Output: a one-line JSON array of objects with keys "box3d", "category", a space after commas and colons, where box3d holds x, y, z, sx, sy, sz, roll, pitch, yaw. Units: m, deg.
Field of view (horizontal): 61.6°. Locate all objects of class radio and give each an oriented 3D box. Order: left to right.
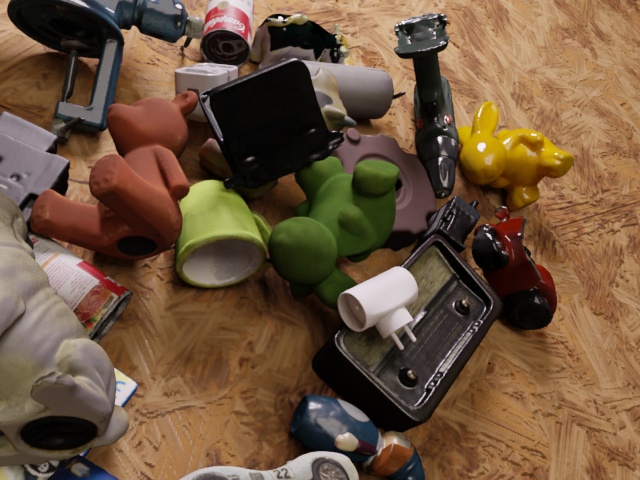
[{"box3d": [0.111, 0.107, 0.632, 0.131, 0.073, 0.229, 46, 53, 6], "category": "radio"}]

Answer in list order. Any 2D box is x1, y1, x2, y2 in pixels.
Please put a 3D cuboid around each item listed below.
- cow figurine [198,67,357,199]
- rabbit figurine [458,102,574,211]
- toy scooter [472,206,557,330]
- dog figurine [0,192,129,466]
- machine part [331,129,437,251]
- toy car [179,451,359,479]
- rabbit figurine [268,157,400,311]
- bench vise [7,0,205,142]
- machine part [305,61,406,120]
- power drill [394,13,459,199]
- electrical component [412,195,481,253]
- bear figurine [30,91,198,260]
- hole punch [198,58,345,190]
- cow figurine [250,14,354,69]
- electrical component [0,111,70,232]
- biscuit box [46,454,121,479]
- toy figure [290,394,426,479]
[{"box3d": [-0.043, -0.135, 0.659, 0.127, 0.085, 0.195, 39, 76, -10], "category": "cow figurine"}, {"box3d": [0.280, -0.134, 0.830, 0.173, 0.122, 0.162, -11, 68, -36], "category": "rabbit figurine"}, {"box3d": [0.270, 0.028, 0.748, 0.183, 0.075, 0.135, 50, 38, -23], "category": "toy scooter"}, {"box3d": [-0.219, 0.053, 0.402, 0.172, 0.121, 0.191, 48, 19, -40], "category": "dog figurine"}, {"box3d": [0.076, -0.068, 0.731, 0.179, 0.056, 0.179, 13, 58, -22], "category": "machine part"}, {"box3d": [-0.052, 0.222, 0.452, 0.201, 0.073, 0.056, 10, 29, -37], "category": "toy car"}, {"box3d": [-0.001, -0.002, 0.587, 0.121, 0.158, 0.170, 18, 33, 27], "category": "rabbit figurine"}, {"box3d": [-0.251, -0.222, 0.616, 0.223, 0.129, 0.240, 13, 77, -32], "category": "bench vise"}, {"box3d": [0.017, -0.213, 0.771, 0.243, 0.079, 0.079, -6, 66, -31], "category": "machine part"}, {"box3d": [0.164, -0.203, 0.781, 0.207, 0.086, 0.232, 60, 28, -43], "category": "power drill"}, {"box3d": [0.183, -0.023, 0.748, 0.048, 0.075, 0.119, 37, 56, -5], "category": "electrical component"}, {"box3d": [-0.190, -0.084, 0.541, 0.131, 0.120, 0.196, 36, 41, -52], "category": "bear figurine"}, {"box3d": [-0.061, -0.127, 0.581, 0.142, 0.092, 0.115, -26, 117, -15], "category": "hole punch"}, {"box3d": [-0.013, -0.284, 0.783, 0.167, 0.098, 0.068, -7, 60, -31], "category": "cow figurine"}, {"box3d": [-0.315, -0.060, 0.518, 0.115, 0.058, 0.134, 26, 54, -15], "category": "electrical component"}, {"box3d": [-0.196, 0.225, 0.314, 0.063, 0.059, 0.203, 24, 31, 13], "category": "biscuit box"}, {"box3d": [0.046, 0.208, 0.544, 0.154, 0.057, 0.064, 28, 21, -10], "category": "toy figure"}]
